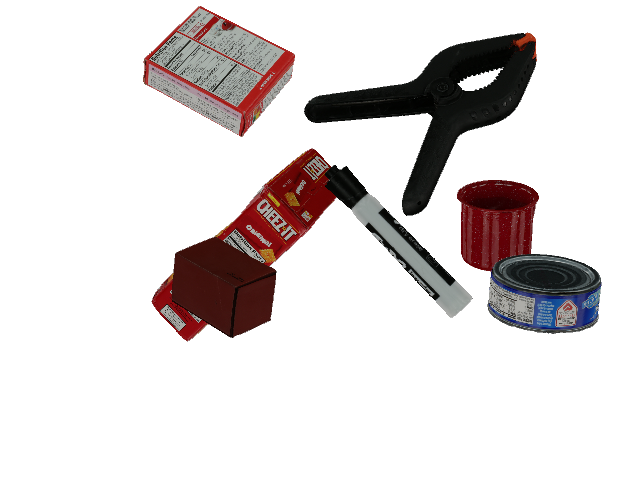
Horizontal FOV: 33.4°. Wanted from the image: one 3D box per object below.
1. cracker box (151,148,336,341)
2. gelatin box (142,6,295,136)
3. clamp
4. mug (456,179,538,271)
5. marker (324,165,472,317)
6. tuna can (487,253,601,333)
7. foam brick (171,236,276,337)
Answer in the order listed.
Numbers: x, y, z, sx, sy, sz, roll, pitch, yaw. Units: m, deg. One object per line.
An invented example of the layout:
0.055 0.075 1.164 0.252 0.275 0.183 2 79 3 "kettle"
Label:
-0.082 0.001 1.231 0.214 0.072 0.164 -43 4 26 "cracker box"
-0.075 -0.126 0.790 0.089 0.073 0.030 28 -34 11 "gelatin box"
0.110 -0.113 0.935 0.210 0.165 0.036 -27 -38 -8 "clamp"
0.213 -0.020 1.248 0.093 0.081 0.117 19 33 38 "mug"
0.047 -0.001 0.671 0.020 0.121 0.020 -43 -4 -4 "marker"
0.175 0.040 0.832 0.086 0.034 0.086 1 20 -1 "tuna can"
-0.085 0.040 0.935 0.078 0.051 0.052 28 33 33 "foam brick"
